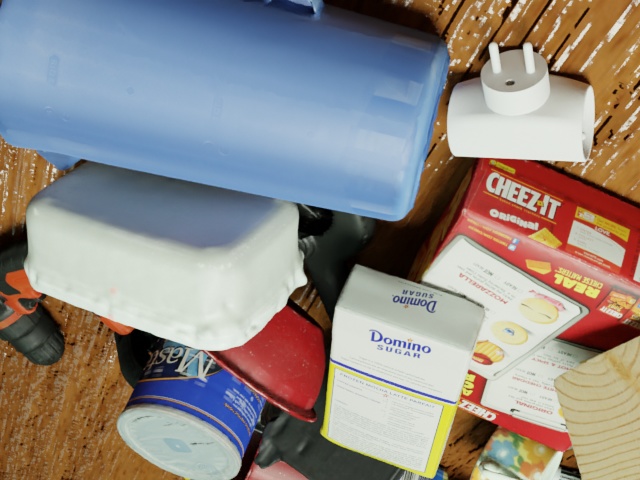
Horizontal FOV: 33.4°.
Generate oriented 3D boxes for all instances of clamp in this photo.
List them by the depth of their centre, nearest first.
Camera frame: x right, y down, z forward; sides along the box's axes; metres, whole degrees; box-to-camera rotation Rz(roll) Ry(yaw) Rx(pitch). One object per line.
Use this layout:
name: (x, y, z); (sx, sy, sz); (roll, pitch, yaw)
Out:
clamp: (-0.005, 0.001, 0.769); (0.164, 0.036, 0.210); (33, 141, 0)
clamp: (-0.125, 0.135, 0.937); (0.171, 0.120, 0.039); (39, 116, 6)

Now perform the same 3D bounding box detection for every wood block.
wood block: (0.253, 0.132, 0.676); (0.205, 0.091, 0.090); (23, 135, -40)

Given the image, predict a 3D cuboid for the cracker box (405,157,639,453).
cracker box: (0.142, 0.047, 0.729); (0.164, 0.072, 0.214); (24, 145, 0)

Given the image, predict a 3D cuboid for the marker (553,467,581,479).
marker: (0.227, 0.213, 0.934); (0.121, 0.020, 0.020); (15, 143, 10)

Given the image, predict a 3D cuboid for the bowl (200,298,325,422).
bowl: (-0.050, 0.056, 0.752); (0.162, 0.055, 0.162); (39, 180, 0)

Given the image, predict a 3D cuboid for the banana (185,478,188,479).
banana: (-0.111, 0.196, 1.069); (0.069, 0.037, 0.198); (37, 141, 8)

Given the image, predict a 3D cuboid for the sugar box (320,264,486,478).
sugar box: (0.053, 0.095, 0.741); (0.093, 0.048, 0.176); (19, 141, 10)

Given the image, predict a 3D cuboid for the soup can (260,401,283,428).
soup can: (0.007, 0.163, 0.946); (0.102, 0.068, 0.069); (34, 142, -14)

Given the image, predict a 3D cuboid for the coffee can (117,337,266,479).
coffee can: (-0.089, 0.109, 0.868); (0.103, 0.140, 0.103); (14, 143, 11)

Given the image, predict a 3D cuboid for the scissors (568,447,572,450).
scissors: (0.239, 0.130, 0.825); (0.202, 0.016, 0.096); (-18, 130, 40)

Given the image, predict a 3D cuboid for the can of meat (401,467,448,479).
can of meat: (0.060, 0.233, 1.016); (0.084, 0.057, 0.102); (29, 144, -12)

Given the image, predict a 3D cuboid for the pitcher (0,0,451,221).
pitcher: (-0.052, -0.099, 0.608); (0.243, 0.145, 0.149); (14, 167, 5)

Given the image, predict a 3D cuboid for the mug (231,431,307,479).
mug: (-0.035, 0.218, 1.032); (0.081, 0.093, 0.117); (23, 175, -9)

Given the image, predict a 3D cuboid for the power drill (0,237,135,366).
power drill: (-0.241, 0.048, 0.938); (0.188, 0.057, 0.184); (-6, 135, 34)
